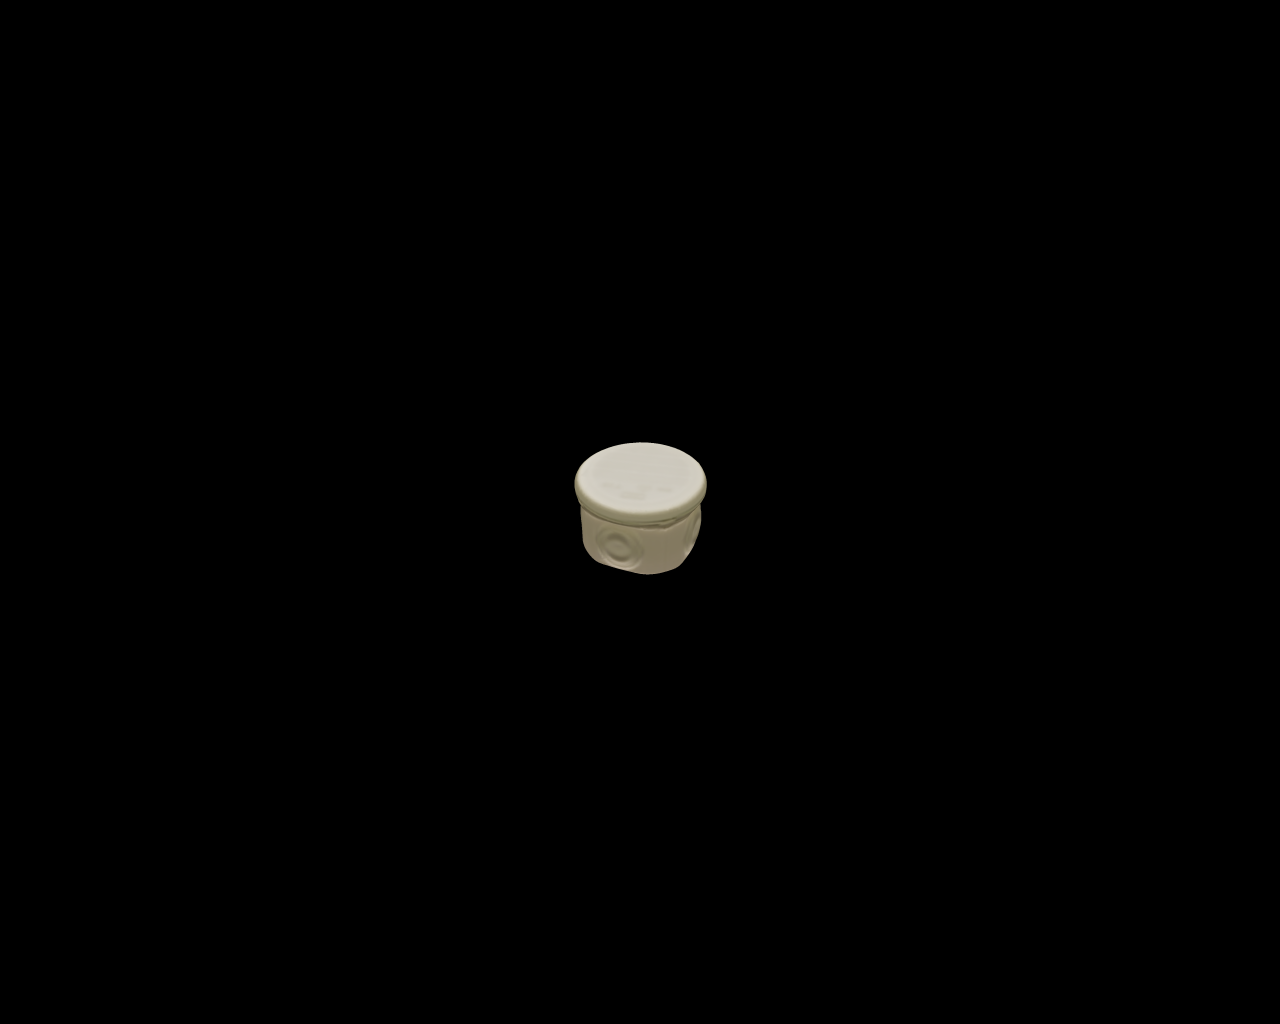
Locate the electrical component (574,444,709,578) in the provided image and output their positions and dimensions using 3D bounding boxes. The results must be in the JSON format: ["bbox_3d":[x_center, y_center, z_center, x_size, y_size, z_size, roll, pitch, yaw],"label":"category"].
[{"bbox_3d":[0.001,-0.003,0.650,0.080,0.050,0.080,0,36,0],"label":"electrical component"}]
